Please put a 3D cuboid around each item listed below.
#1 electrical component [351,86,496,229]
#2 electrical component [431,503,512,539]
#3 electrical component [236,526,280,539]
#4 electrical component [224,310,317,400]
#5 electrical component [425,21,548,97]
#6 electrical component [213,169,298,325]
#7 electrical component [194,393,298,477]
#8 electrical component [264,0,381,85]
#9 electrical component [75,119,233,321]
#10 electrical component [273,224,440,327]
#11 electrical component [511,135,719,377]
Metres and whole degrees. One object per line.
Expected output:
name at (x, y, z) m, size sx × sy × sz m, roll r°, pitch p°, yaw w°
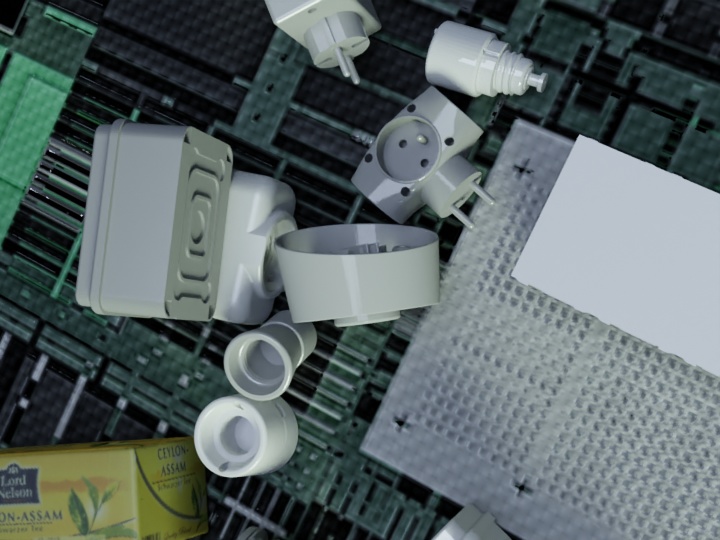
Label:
electrical component at (0.048, -0.059, 0.663) m, size 0.079 × 0.044 × 0.077 m, roll 44°, pitch 99°, yaw 16°
electrical component at (0.044, 0.197, 0.625) m, size 0.057 × 0.078 × 0.113 m, roll 44°, pitch 99°, yaw 13°
electrical component at (-0.062, 0.202, 0.659) m, size 0.051 × 0.080 × 0.080 m, roll 18°, pitch 91°, yaw 14°
electrical component at (-0.053, 0.050, 0.675) m, size 0.044 × 0.065 × 0.044 m, roll 5°, pitch 106°, yaw 16°
electrical component at (0.077, -0.125, 0.661) m, size 0.078 × 0.040 × 0.040 m, roll 21°, pitch 92°, yaw 19°
electrical component at (-0.078, -0.015, 0.695) m, size 0.059 × 0.054 × 0.095 m, roll 12°, pitch 89°, yaw 19°
electrical component at (-0.074, 0.105, 0.687) m, size 0.055 × 0.047 × 0.055 m, roll -2°, pitch 85°, yaw 18°
electrical component at (-0.018, -0.151, 0.671) m, size 0.047 × 0.083 × 0.075 m, roll -25°, pitch 78°, yaw 15°
electrical component at (-0.121, -0.027, 0.639) m, size 0.057 × 0.078 × 0.113 m, roll 6°, pitch 87°, yaw 15°
electrical component at (0.000, 0.000, 0.648) m, size 0.099 × 0.099 × 0.064 m, roll -8°, pitch 89°, yaw 17°
electrical component at (0.176, -0.002, 0.606) m, size 0.150 × 0.062 × 0.089 m, roll 27°, pitch 94°, yaw 18°
